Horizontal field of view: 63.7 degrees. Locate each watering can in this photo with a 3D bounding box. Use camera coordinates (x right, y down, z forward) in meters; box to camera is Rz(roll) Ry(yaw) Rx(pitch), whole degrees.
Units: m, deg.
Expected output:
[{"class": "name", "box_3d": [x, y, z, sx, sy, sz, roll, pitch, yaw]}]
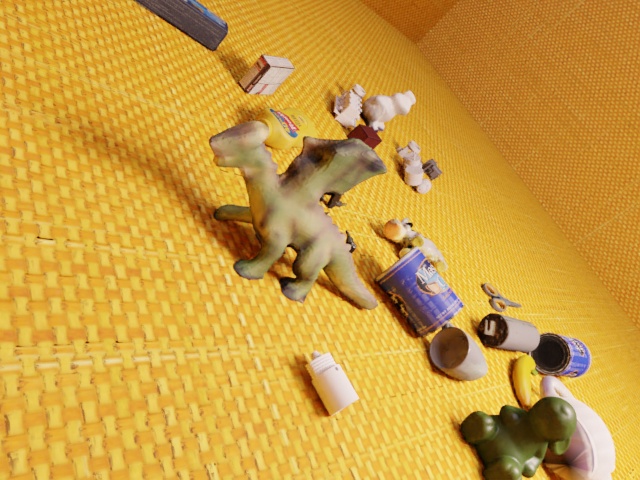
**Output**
[{"class": "watering can", "box_3d": [0.531, 0.432, 1.017, 0.223, 0.102, 0.355, 16, 41, -43]}]

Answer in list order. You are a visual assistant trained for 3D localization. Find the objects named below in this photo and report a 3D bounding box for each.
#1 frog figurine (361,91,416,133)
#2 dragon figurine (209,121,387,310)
[{"class": "frog figurine", "box_3d": [0.211, -0.420, 1.610, 0.137, 0.157, 0.124, 2, 50, -54]}, {"class": "dragon figurine", "box_3d": [0.002, -0.038, 0.757, 0.407, 0.239, 0.125, 26, 29, -31]}]
